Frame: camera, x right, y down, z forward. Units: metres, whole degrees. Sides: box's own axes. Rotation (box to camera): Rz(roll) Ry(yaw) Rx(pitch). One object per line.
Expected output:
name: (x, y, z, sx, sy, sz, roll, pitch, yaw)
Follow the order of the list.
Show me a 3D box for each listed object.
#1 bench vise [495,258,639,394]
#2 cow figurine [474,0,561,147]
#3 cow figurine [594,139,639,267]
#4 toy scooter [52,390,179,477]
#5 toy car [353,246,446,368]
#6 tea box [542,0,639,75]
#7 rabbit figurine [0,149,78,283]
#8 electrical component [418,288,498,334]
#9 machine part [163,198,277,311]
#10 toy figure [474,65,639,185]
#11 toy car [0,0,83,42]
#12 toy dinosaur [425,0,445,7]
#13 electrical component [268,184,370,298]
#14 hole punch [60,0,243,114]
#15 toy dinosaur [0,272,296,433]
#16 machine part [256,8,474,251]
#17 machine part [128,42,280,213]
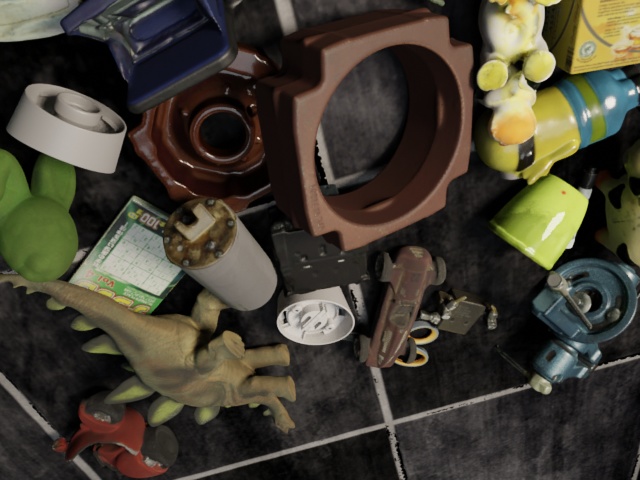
bench vise: (0.338, 0.107, 0.736, 0.223, 0.129, 0.240, -46, 138, 13)
cow figurine: (0.183, -0.181, 0.522, 0.068, 0.098, 0.167, 0, 122, 9)
cow figurine: (0.396, -0.042, 0.647, 0.085, 0.127, 0.194, -22, 129, 2)
toy scooter: (-0.310, 0.300, 0.795, 0.135, 0.075, 0.183, -29, 122, 10)
toy car: (0.105, 0.100, 0.731, 0.089, 0.053, 0.202, 5, 116, -16)
tea box: (0.317, -0.231, 0.531, 0.170, 0.068, 0.098, -8, 126, -3)
rabbit figurine: (-0.304, -0.029, 0.508, 0.170, 0.159, 0.121, 42, 112, -12)
electrical component: (0.202, 0.104, 0.766, 0.102, 0.045, 0.078, 20, 118, -23)
machine part: (-0.102, 0.022, 0.587, 0.079, 0.079, 0.243, -17, 157, 2)
toy figure: (0.257, -0.134, 0.584, 0.180, 0.082, 0.089, -26, 110, 16)
toy car: (-0.291, -0.199, 0.447, 0.202, 0.056, 0.073, -12, 127, -1)
toy dinosaur: (-0.064, -0.282, 0.399, 0.192, 0.131, 0.404, -25, 132, 23)
electrical component: (-0.001, -0.002, 0.645, 0.115, 0.058, 0.134, -13, 127, -4)
hole punch: (-0.138, -0.185, 0.448, 0.142, 0.116, 0.092, -28, 132, 12)
toy dinosaur: (-0.183, 0.150, 0.689, 0.198, 0.105, 0.470, -31, 126, 12)
machine part: (0.047, -0.107, 0.520, 0.201, 0.087, 0.201, -23, 127, -22)
machine part: (-0.099, -0.113, 0.546, 0.179, 0.056, 0.179, -5, 125, -8)
